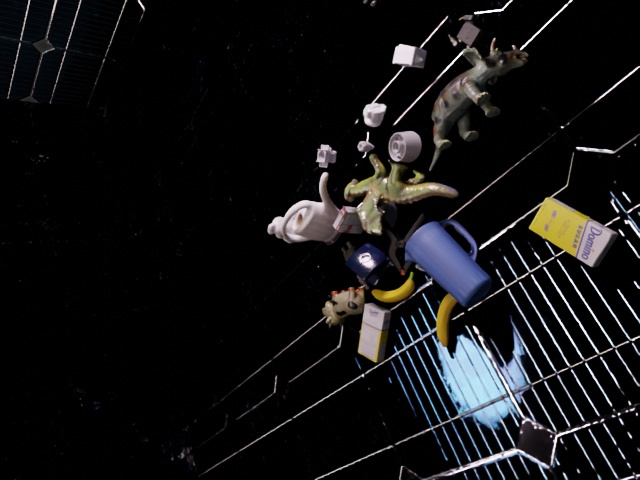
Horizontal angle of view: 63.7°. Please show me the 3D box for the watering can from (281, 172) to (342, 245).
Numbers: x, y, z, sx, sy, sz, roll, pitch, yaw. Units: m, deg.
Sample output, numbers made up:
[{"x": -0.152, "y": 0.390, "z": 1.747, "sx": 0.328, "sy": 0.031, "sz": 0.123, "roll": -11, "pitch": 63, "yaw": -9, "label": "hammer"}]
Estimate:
[{"x": 0.006, "y": -0.091, "z": 1.812, "sx": 0.341, "sy": 0.223, "sz": 0.106, "roll": -48, "pitch": 38, "yaw": 38, "label": "watering can"}]

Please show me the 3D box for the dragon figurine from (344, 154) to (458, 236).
[{"x": 0.217, "y": -0.123, "z": 1.599, "sx": 0.416, "sy": 0.121, "sz": 0.241, "roll": 36, "pitch": 104, "yaw": 46, "label": "dragon figurine"}]

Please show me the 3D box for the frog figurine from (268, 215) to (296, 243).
[{"x": -0.116, "y": -0.056, "z": 1.996, "sx": 0.124, "sy": 0.160, "sz": 0.135, "roll": 39, "pitch": 119, "yaw": 39, "label": "frog figurine"}]
